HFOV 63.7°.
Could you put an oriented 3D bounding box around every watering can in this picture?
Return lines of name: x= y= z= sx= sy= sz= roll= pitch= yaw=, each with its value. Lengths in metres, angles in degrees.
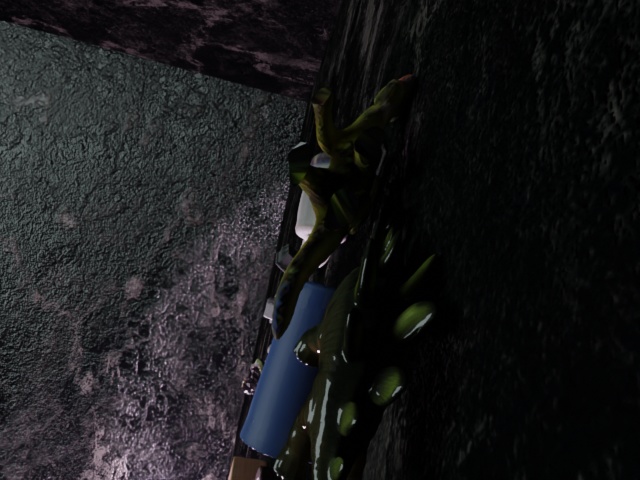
watering can: x=0.003 y=-0.052 z=1.039 sx=0.345 sy=0.104 sz=0.226 roll=149 pitch=134 yaw=-77

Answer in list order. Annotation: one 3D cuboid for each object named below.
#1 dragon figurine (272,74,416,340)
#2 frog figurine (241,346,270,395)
dragon figurine: x=0.044 y=-0.061 z=0.736 sx=0.411 sy=0.123 sz=0.241 roll=-69 pitch=-23 yaw=-2
frog figurine: x=-0.098 y=0.316 z=1.264 sx=0.161 sy=0.123 sz=0.135 roll=-25 pitch=-51 yaw=-52
